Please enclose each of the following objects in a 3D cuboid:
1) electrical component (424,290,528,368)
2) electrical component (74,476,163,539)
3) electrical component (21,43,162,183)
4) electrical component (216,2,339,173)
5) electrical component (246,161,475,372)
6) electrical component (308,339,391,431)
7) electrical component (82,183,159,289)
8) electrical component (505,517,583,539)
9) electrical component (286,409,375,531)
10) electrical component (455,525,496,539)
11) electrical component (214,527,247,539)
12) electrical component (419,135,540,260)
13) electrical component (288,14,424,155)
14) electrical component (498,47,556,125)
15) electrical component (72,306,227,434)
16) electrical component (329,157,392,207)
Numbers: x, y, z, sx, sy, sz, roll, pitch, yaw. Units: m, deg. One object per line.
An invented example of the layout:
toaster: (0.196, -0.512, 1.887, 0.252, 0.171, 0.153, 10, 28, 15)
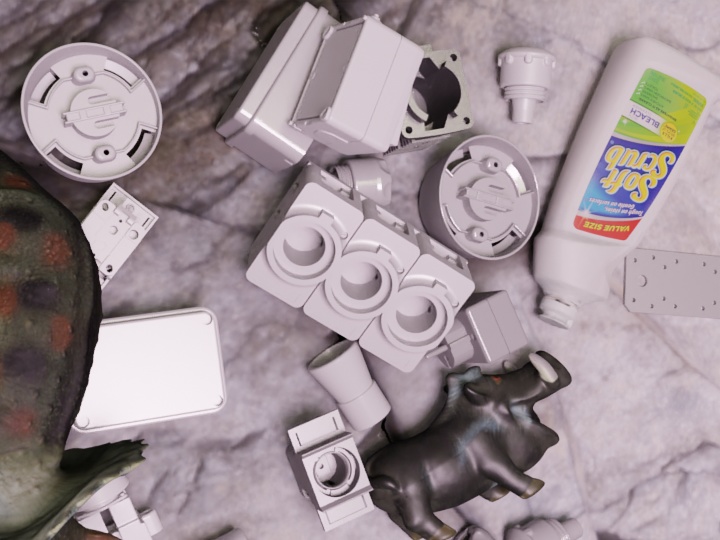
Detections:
electrical component: (0.080, 0.053, 0.854, 0.077, 0.066, 0.047, -25, 94, -18)
electrical component: (-0.182, 0.175, 0.770, 0.066, 0.048, 0.055, -24, 101, -18)
electrical component: (-0.193, -0.110, 0.775, 0.099, 0.064, 0.099, 1, 86, -18)
electrical component: (-0.053, -0.138, 0.817, 0.057, 0.078, 0.113, 33, 77, -16)
electrical component: (0.000, 0.000, 0.814, 0.150, 0.061, 0.089, 31, 107, -14)
electrical component: (-0.005, 0.092, 0.837, 0.044, 0.044, 0.065, -35, 102, -17)
electrical component: (-0.184, -0.021, 0.772, 0.042, 0.064, 0.081, 38, 76, -11)
electrical component: (0.154, 0.223, 0.879, 0.062, 0.048, 0.048, -21, 93, -25)
electrical component: (-0.026, 0.150, 0.813, 0.042, 0.064, 0.081, -20, 92, -17)
electrical component: (0.104, 0.236, 0.866, 0.061, 0.035, 0.035, 44, 75, -13)
electrical component: (-0.107, 0.243, 0.790, 0.077, 0.043, 0.079, -25, 95, -18)
electrical component: (0.098, -0.056, 0.868, 0.099, 0.064, 0.099, 1, 86, -18)
electrical component: (0.003, -0.133, 0.763, 0.061, 0.062, 0.096, 25, 81, -28)
electrical component: (0.138, -0.153, 0.900, 0.048, 0.048, 0.062, 3, 92, -18)
electrical component: (-0.158, 0.071, 0.778, 0.113, 0.057, 0.078, -7, 88, -19)
electrical component: (-0.009, -0.066, 0.845, 0.062, 0.043, 0.043, -5, 88, -17)
